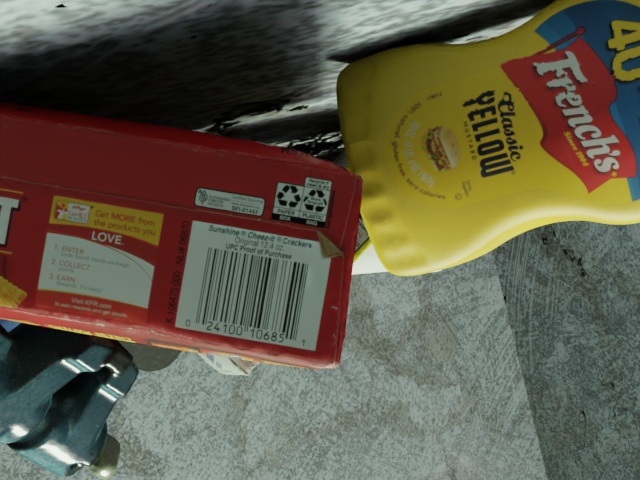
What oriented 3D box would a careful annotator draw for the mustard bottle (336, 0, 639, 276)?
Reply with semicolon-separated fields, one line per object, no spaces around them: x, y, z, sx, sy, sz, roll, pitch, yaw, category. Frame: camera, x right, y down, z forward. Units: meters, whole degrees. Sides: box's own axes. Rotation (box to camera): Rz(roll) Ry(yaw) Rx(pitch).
0.106;-0.051;0.431;0.192;0.096;0.058;-14;177;22;mustard bottle

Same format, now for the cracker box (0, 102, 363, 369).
-0.069;-0.001;0.435;0.164;0.072;0.213;9;178;1;cracker box

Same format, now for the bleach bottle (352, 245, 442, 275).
-0.034;-0.005;0.795;0.251;0.068;0.102;-9;-155;14;bleach bottle

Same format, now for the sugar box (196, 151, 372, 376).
-0.004;0.001;0.608;0.176;0.048;0.093;-49;-173;-14;sugar box

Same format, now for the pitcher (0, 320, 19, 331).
-0.275;0.087;0.991;0.144;0.149;0.243;-10;173;-34;pitcher
